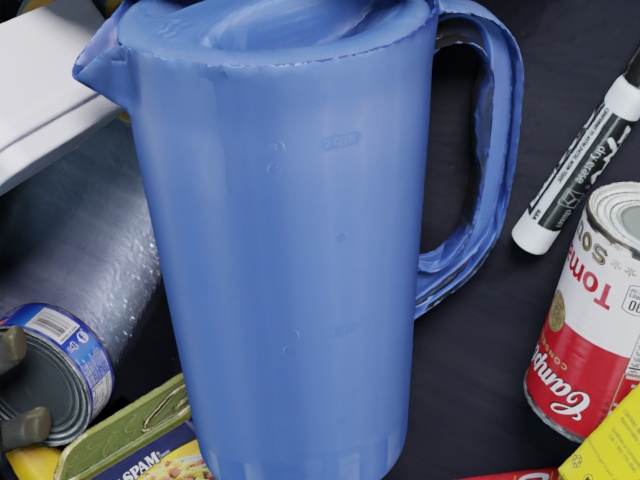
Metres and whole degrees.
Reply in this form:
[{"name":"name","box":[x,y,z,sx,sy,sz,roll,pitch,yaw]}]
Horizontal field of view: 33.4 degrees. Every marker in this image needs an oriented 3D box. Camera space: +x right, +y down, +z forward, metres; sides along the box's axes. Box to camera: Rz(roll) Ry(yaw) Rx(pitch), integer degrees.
[{"name":"marker","box":[0.122,-0.043,0.467,0.020,0.020,0.121,31,125,4]}]

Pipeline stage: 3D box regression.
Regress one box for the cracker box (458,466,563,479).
[{"name":"cracker box","box":[0.063,0.224,0.609,0.214,0.072,0.164,-13,112,28]}]

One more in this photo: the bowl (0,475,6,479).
[{"name":"bowl","box":[-0.253,0.203,0.743,0.162,0.055,0.162,10,121,18]}]

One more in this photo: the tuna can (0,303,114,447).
[{"name":"tuna can","box":[-0.170,0.082,0.653,0.086,0.033,0.086,10,121,18]}]

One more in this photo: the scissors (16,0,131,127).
[{"name":"scissors","box":[-0.119,-0.150,0.513,0.096,0.016,0.202,3,118,22]}]

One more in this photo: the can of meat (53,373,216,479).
[{"name":"can of meat","box":[-0.087,0.137,0.618,0.102,0.057,0.084,-32,106,4]}]

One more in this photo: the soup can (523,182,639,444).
[{"name":"soup can","box":[0.136,0.034,0.473,0.068,0.068,0.102,19,124,13]}]

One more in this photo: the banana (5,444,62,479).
[{"name":"banana","box":[-0.124,0.191,0.686,0.198,0.037,0.070,36,143,7]}]

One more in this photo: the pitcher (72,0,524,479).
[{"name":"pitcher","box":[-0.003,0.001,0.490,0.149,0.144,0.243,16,127,29]}]

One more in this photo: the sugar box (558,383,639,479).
[{"name":"sugar box","box":[0.189,0.057,0.434,0.093,0.048,0.176,22,113,-33]}]
